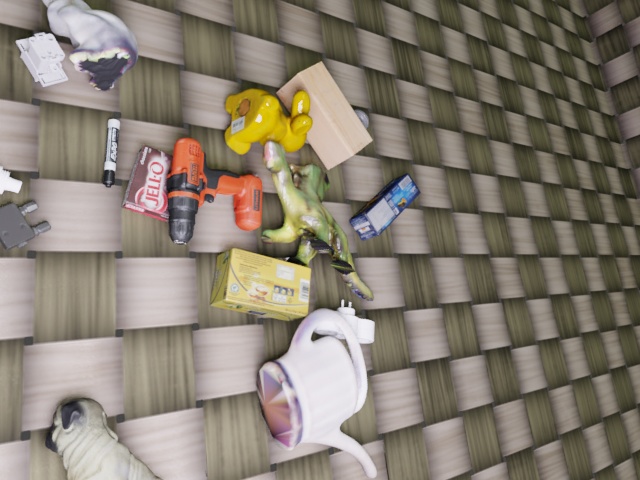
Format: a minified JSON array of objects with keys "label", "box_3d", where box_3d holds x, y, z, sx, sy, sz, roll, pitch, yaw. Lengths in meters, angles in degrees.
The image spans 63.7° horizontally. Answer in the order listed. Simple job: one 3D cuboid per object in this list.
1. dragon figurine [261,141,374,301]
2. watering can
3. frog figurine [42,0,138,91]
[{"label":"dragon figurine","box_3d":[0.003,-0.053,1.049,0.404,0.121,0.248,42,42,-44]},{"label":"watering can","box_3d":[0.006,0.304,0.925,0.226,0.103,0.347,-14,93,-38]},{"label":"frog figurine","box_3d":[-0.380,-0.352,0.861,0.161,0.122,0.137,66,17,11]}]
